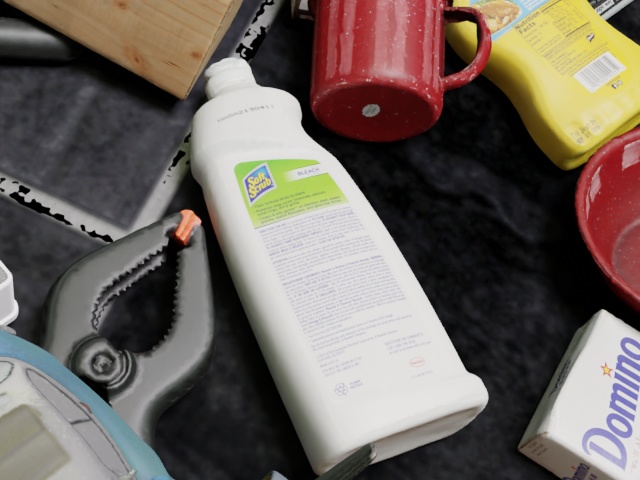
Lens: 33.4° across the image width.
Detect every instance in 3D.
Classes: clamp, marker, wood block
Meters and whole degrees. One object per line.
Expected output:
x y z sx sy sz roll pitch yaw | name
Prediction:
-0.125 0.070 0.557 0.164 0.036 0.210 21 64 -3 | clamp
0.221 -0.180 0.779 0.121 0.020 0.020 -36 76 -27 | marker
-0.142 -0.186 0.628 0.206 0.090 0.090 29 46 -7 | wood block
-0.227 -0.125 0.631 0.120 0.039 0.171 41 59 14 | clamp

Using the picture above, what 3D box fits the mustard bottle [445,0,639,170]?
0.138 -0.143 0.718 0.096 0.058 0.192 -35 76 -19 | mustard bottle

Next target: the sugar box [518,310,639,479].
0.211 0.126 0.606 0.176 0.048 0.093 33 60 2 | sugar box

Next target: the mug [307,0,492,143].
0.047 -0.114 0.658 0.117 0.093 0.081 -3 66 15 | mug

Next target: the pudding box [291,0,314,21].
0.026 -0.195 0.725 0.090 0.039 0.113 7 59 -10 | pudding box

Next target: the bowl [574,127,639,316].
0.231 0.004 0.657 0.162 0.055 0.162 2 53 -2 | bowl

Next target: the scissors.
-0.014 0.115 0.481 0.016 0.202 0.096 39 37 -1 | scissors

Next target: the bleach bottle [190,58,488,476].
-0.004 0.001 0.609 0.102 0.068 0.251 -15 66 -21 | bleach bottle
